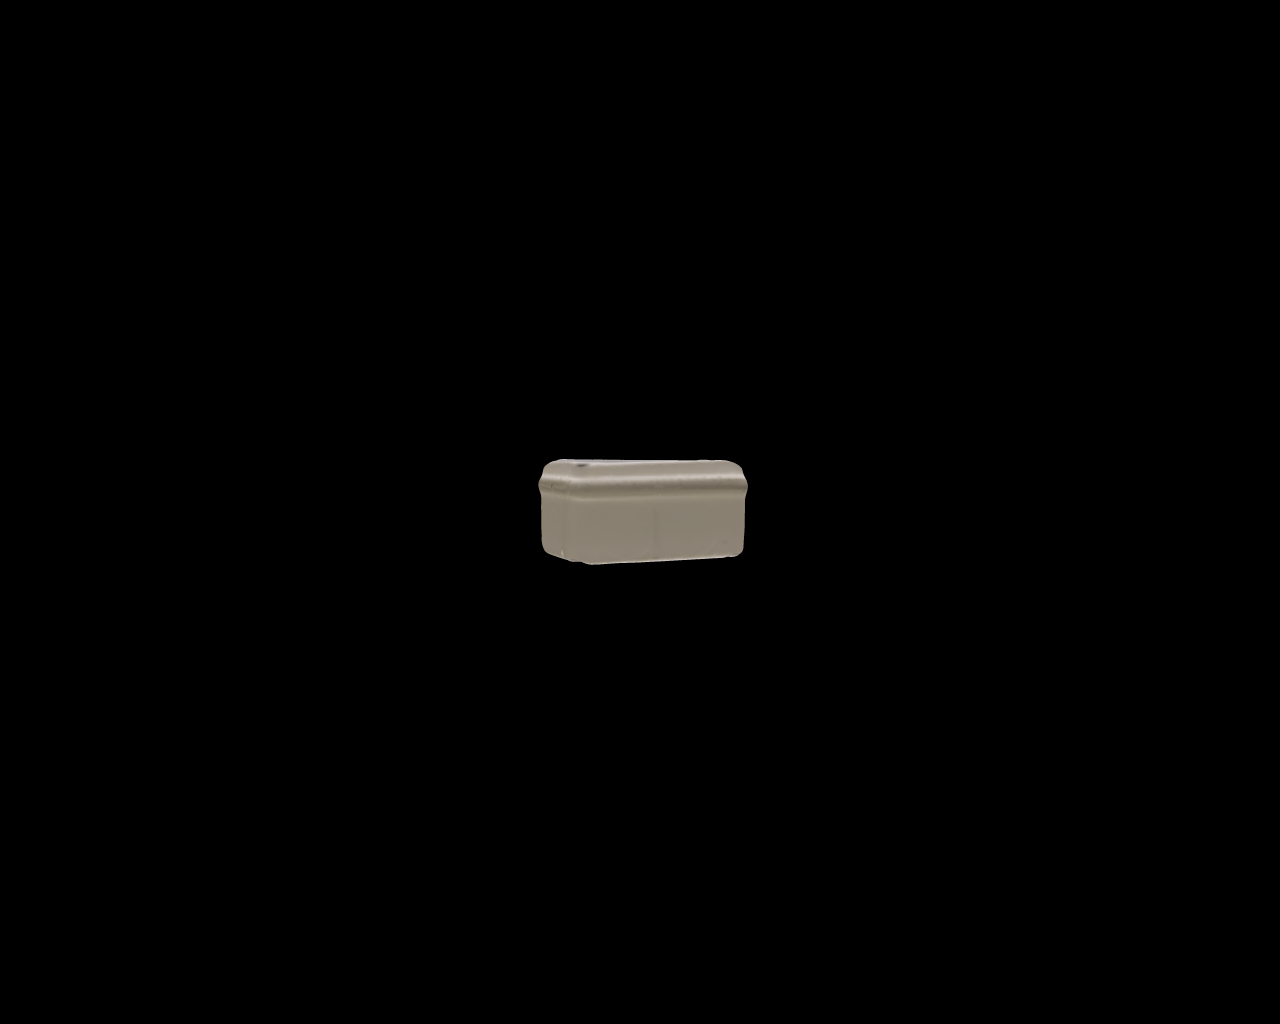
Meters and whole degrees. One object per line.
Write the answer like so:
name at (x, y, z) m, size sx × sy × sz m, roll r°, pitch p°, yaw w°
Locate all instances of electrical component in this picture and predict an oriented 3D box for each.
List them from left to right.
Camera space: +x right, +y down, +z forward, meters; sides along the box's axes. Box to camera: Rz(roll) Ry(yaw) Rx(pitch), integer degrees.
electrical component at (0.001, -0.003, 0.650) m, size 0.113 × 0.057 × 0.078 m, roll -1°, pitch 4°, yaw -20°
